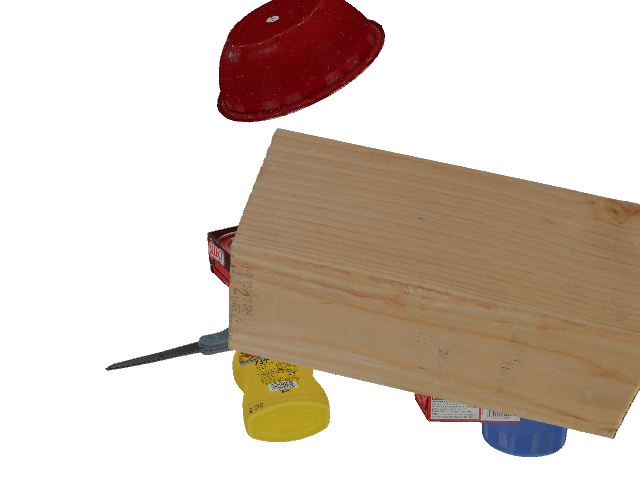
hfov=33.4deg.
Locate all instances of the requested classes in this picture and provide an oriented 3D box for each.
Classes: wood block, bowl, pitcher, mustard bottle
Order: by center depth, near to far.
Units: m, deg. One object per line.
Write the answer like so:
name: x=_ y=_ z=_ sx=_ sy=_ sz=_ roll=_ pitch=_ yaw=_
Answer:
wood block: x=0.063 y=0.022 z=0.557 sx=0.206 sy=0.090 sz=0.090 roll=12 pitch=-42 yaw=6
bowl: x=-0.029 y=-0.171 z=0.927 sx=0.162 sy=0.055 sz=0.162 roll=-20 pitch=31 yaw=13
mustard bottle: x=-0.054 y=0.157 z=1.260 sx=0.096 sy=0.058 sz=0.192 roll=-8 pitch=30 yaw=-9
pitcher: x=0.254 y=0.146 z=1.350 sx=0.149 sy=0.243 sz=0.144 roll=5 pitch=16 yaw=18

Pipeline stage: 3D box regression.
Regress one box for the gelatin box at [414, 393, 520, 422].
gelatin box: x=0.136 y=0.145 z=0.998 sx=0.089 sy=0.030 sz=0.073 roll=1 pitch=8 yaw=-3

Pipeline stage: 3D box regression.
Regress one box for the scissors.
scissors: x=-0.096 y=0.085 z=0.996 sx=0.201 sy=0.016 sz=0.096 roll=-4 pitch=28 yaw=-5

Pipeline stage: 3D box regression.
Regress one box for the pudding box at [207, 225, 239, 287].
pudding box: x=-0.015 y=0.012 z=0.785 sx=0.113 sy=0.039 sz=0.090 roll=-12 pitch=27 yaw=-26
